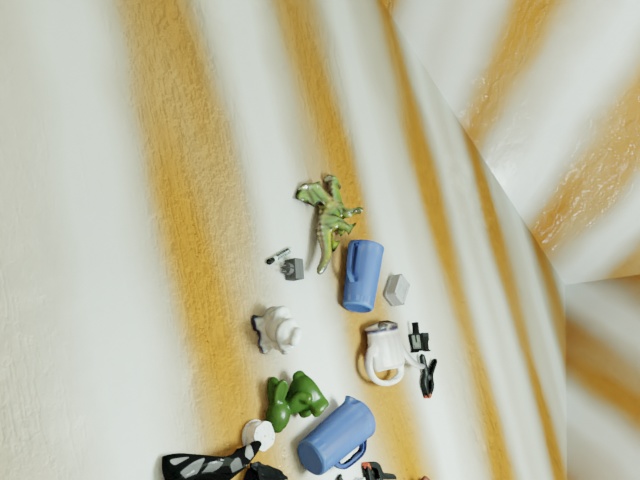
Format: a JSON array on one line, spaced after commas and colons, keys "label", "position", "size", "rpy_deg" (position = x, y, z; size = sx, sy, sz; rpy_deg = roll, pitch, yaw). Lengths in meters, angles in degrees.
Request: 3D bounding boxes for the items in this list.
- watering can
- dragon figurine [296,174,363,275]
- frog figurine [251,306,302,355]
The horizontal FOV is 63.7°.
[{"label": "watering can", "position": [0.267, 0.404, 1.879], "size": [0.348, 0.103, 0.226], "rpy_deg": [2, 75, -49]}, {"label": "dragon figurine", "position": [0.005, -0.090, 1.787], "size": [0.241, 0.120, 0.419], "rpy_deg": [42, 44, -9]}, {"label": "frog figurine", "position": [-0.102, 0.253, 1.458], "size": [0.122, 0.158, 0.139], "rpy_deg": [15, 66, -49]}]
